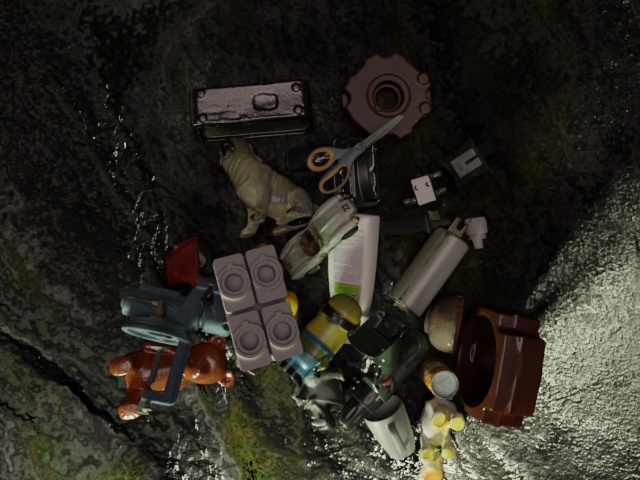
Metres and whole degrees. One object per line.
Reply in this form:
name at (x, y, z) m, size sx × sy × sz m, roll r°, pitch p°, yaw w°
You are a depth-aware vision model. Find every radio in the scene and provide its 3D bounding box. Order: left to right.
radio at (-0.126, -0.238, 1.004) m, size 0.230 × 0.131 × 0.073 m, roll -7°, pitch 88°, yaw -3°

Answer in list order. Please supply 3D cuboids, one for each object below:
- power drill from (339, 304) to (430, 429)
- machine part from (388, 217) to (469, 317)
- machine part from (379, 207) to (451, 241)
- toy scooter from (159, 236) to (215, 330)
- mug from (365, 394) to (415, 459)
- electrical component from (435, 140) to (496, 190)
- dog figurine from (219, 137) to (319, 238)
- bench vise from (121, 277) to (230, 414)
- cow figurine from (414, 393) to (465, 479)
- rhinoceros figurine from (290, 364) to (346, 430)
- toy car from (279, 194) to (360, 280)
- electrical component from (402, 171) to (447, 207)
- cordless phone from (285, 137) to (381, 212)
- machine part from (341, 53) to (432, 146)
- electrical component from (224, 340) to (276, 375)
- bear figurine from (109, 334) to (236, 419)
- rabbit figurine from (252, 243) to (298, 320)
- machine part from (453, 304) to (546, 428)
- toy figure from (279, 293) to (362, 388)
power drill at (0.108, 0.227, 0.981) m, size 0.232 × 0.086 × 0.207 m, roll -39°, pitch 135°, yaw -20°
machine part at (0.212, 0.062, 1.047) m, size 0.079 × 0.079 × 0.243 m, roll 36°, pitch 87°, yaw -2°
machine part at (0.180, -0.034, 1.053) m, size 0.139 × 0.084 × 0.039 m, roll -11°, pitch 116°, yaw 5°
toy scooter at (-0.268, 0.084, 1.023) m, size 0.135 × 0.075 × 0.183 m, roll -1°, pitch 94°, yaw -5°
mug at (0.145, 0.368, 1.030) m, size 0.081 × 0.110 × 0.107 m, roll -29°, pitch 104°, yaw -7°
electrical component at (0.300, -0.158, 1.069) m, size 0.119 × 0.048 × 0.074 m, roll -29°, pitch 92°, yaw -1°
dog figurine at (-0.097, -0.114, 1.030) m, size 0.172 × 0.121 × 0.190 m, roll -2°, pitch 69°, yaw -36°
bench vise at (-0.245, 0.179, 0.922) m, size 0.223 × 0.129 × 0.240 m, roll 17°, pitch 68°, yaw -14°
cow figurine at (0.220, 0.380, 1.045) m, size 0.068 × 0.098 × 0.167 m, roll 8°, pitch 108°, yaw -9°
rhinoceros figurine at (-0.008, 0.271, 1.035) m, size 0.112 × 0.073 × 0.190 m, roll -23°, pitch 90°, yaw -4°
toy car at (-0.002, -0.003, 1.003) m, size 0.201 × 0.056 × 0.073 m, roll -46°, pitch 66°, yaw 33°
electrical component at (0.205, -0.101, 1.075) m, size 0.094 × 0.021 × 0.063 m, roll -19°, pitch 90°, yaw -2°
cordless phone at (0.023, -0.125, 1.048) m, size 0.184 × 0.088 × 0.146 m, roll -4°, pitch 90°, yaw 8°
machine part at (0.131, -0.277, 1.057) m, size 0.179 × 0.056 × 0.179 m, roll 0°, pitch 89°, yaw -2°
electrical component at (-0.123, 0.209, 1.026) m, size 0.078 × 0.102 × 0.045 m, roll 34°, pitch 125°, yaw 31°
bear figurine at (-0.265, 0.246, 0.997) m, size 0.196 × 0.132 × 0.120 m, roll -7°, pitch 94°, yaw 3°
rabbit figurine at (-0.093, 0.108, 1.007) m, size 0.122 × 0.162 × 0.173 m, roll -34°, pitch 109°, yaw -15°
machine part at (0.325, 0.226, 0.989) m, size 0.087 × 0.201 × 0.201 m, roll 9°, pitch 89°, yaw -5°
toy figure at (0.005, 0.176, 0.959) m, size 0.082 × 0.089 × 0.180 m, roll 45°, pitch 75°, yaw 2°
